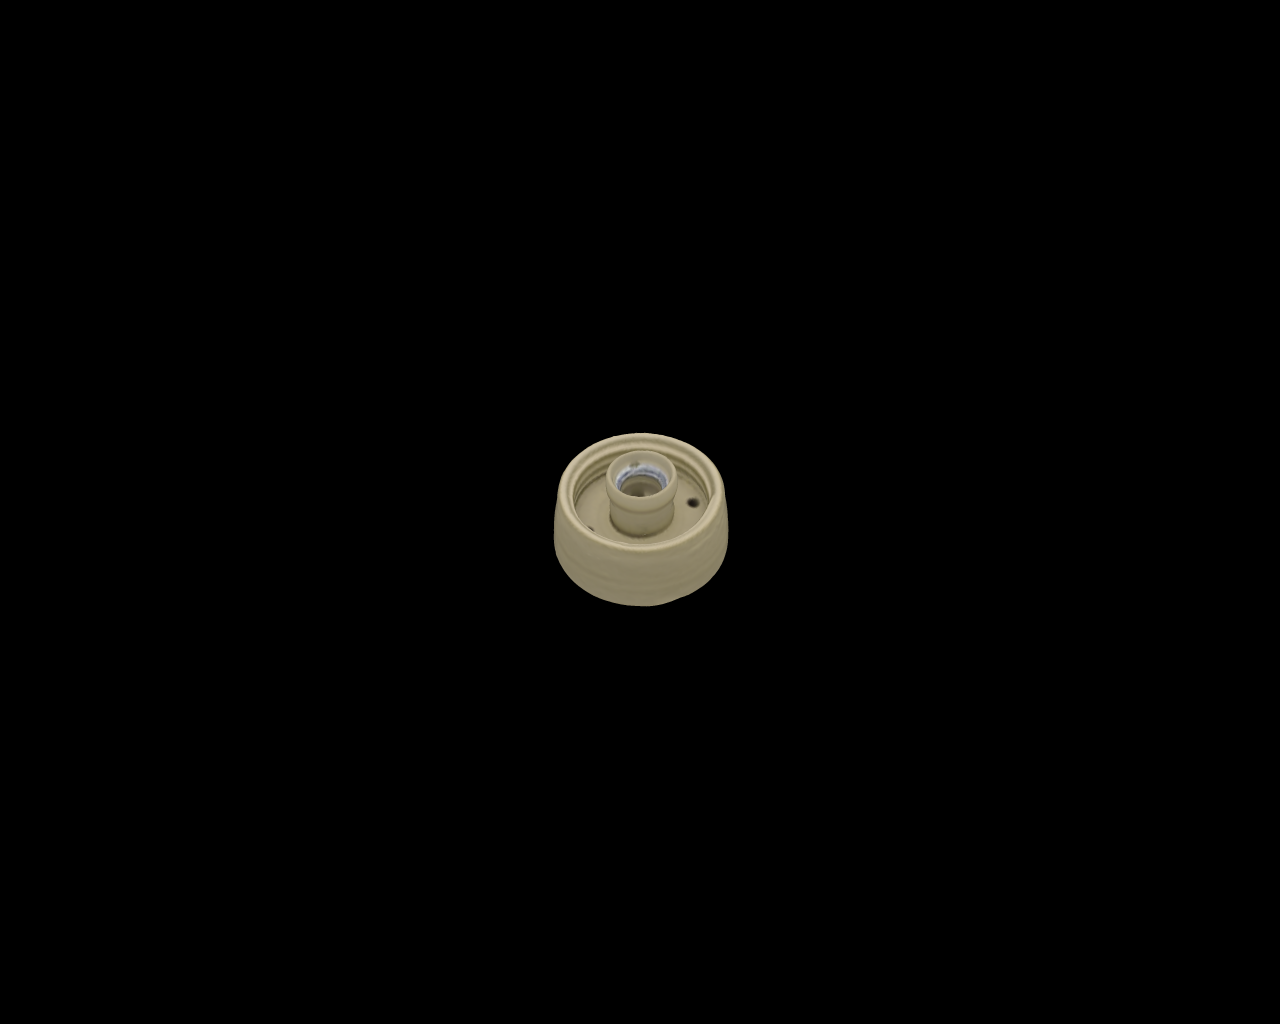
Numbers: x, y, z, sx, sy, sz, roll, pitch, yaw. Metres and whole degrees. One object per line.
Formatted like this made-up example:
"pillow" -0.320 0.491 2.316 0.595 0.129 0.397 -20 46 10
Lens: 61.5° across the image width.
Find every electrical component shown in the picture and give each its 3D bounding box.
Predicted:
"electrical component" 0.001 -0.003 0.650 0.108 0.108 0.060 0 -43 0
